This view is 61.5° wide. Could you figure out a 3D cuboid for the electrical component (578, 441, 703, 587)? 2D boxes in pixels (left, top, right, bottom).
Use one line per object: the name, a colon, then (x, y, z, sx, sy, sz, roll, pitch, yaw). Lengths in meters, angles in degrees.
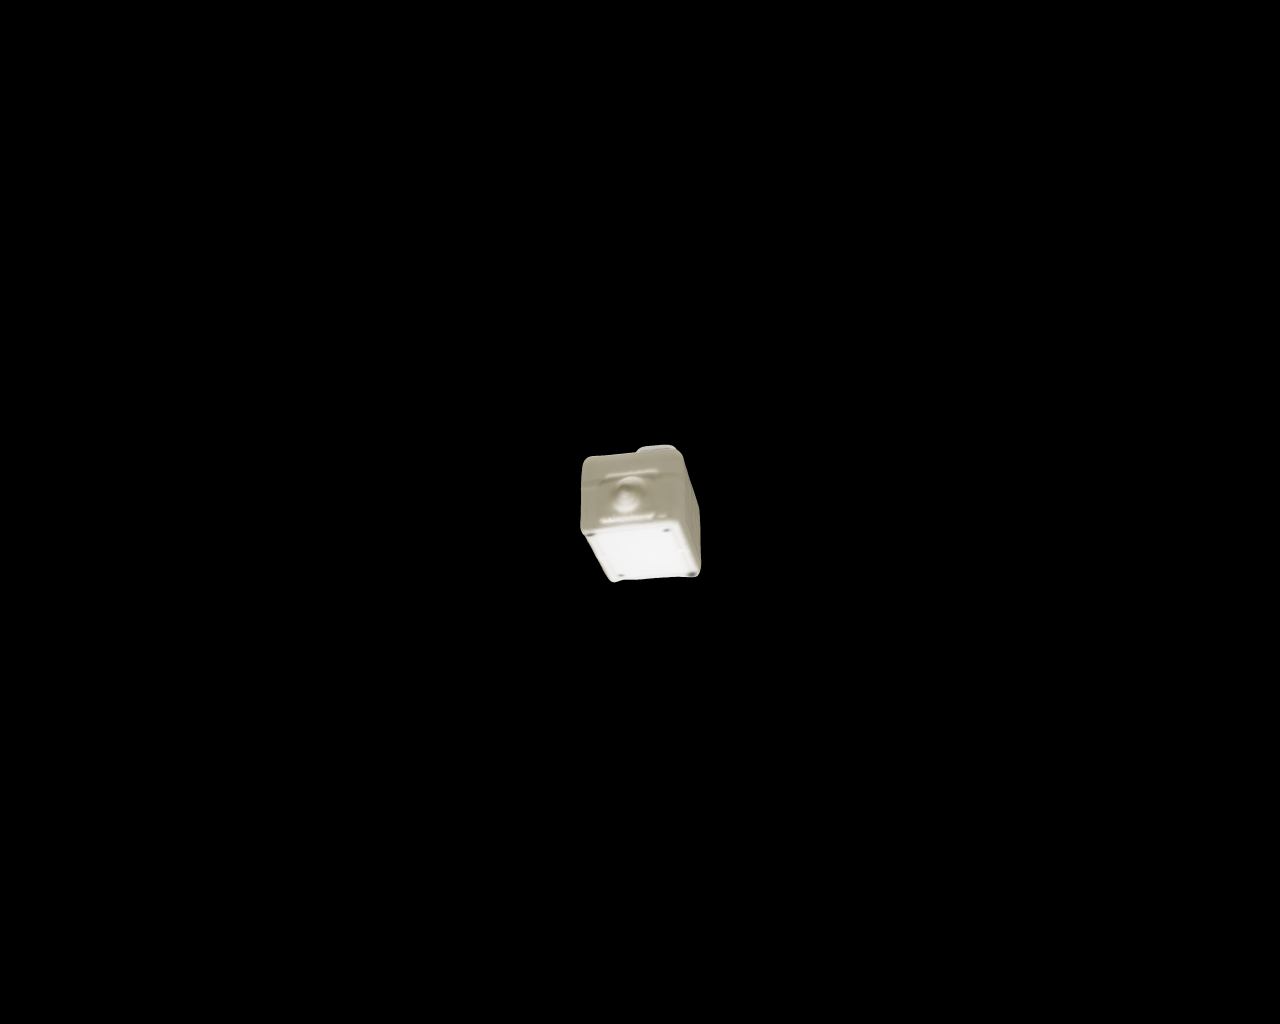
electrical component: (0.001, -0.003, 0.650, 0.062, 0.061, 0.096, -5, -28, 10)
